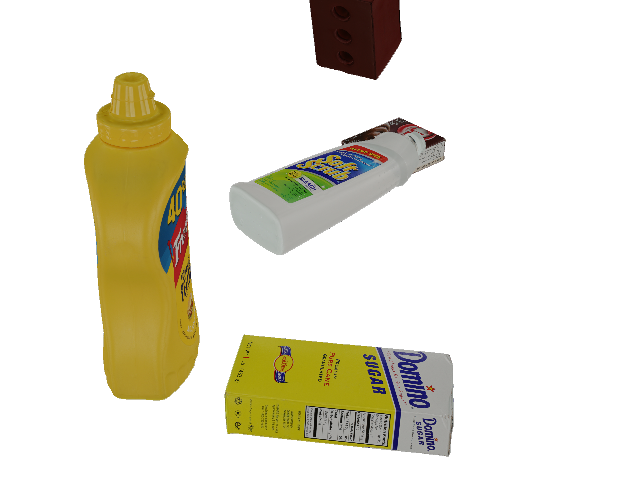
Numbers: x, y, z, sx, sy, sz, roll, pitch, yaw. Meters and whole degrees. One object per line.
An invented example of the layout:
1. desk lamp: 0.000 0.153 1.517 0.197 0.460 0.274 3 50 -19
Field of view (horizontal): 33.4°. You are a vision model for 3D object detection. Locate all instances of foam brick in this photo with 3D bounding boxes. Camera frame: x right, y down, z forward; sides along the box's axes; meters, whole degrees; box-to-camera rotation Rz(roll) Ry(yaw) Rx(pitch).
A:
1. foam brick: 0.027 -0.168 0.797 0.053 0.051 0.078 17 -34 19

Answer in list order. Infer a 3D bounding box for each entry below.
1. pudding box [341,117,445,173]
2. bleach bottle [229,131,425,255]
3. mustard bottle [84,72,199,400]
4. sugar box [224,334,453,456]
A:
1. pudding box: 0.098 -0.121 1.437 0.113 0.039 0.090 -27 39 -32
2. bleach bottle: 0.021 -0.073 1.268 0.250 0.068 0.103 -29 45 -30
3. mustard bottle: -0.105 -0.007 0.628 0.058 0.192 0.096 3 31 3
4. sugar box: 0.017 0.121 0.853 0.176 0.048 0.093 2 26 5
